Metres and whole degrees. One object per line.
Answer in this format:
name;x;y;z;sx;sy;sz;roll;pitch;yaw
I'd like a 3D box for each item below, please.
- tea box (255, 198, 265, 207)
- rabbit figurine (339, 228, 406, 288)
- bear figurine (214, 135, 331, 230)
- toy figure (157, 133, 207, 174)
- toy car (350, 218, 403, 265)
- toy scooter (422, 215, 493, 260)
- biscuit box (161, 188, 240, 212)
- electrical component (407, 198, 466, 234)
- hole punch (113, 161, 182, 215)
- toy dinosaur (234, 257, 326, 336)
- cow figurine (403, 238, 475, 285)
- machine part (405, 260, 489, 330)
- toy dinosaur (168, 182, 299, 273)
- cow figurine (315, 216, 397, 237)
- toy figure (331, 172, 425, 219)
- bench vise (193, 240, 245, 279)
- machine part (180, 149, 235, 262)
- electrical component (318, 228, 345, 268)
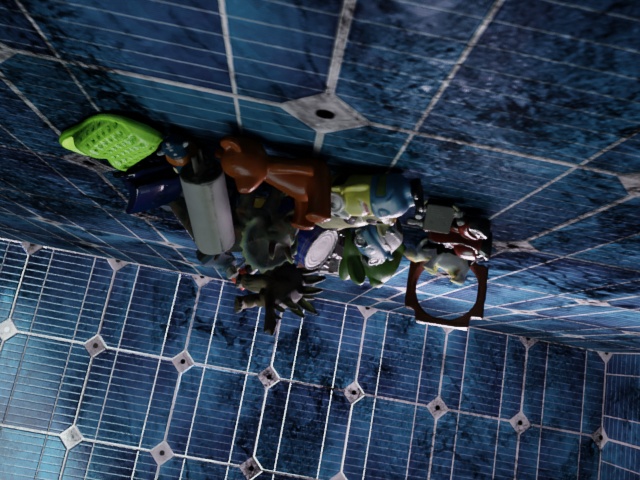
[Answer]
tea box;-0.187;-0.049;1.284;0.170;0.098;0.068;4;167;20
rabbit figurine;0.106;0.037;1.369;0.170;0.159;0.121;34;167;-27
bear figurine;-0.082;-0.099;0.901;0.196;0.132;0.120;9;169;-22
toy figure;-0.244;-0.149;0.963;0.058;0.064;0.154;46;174;19
toy car;0.129;-0.019;1.182;0.103;0.109;0.161;-17;148;16
toy scooter;0.288;-0.009;1.120;0.135;0.075;0.183;5;164;22
biscuit box;-0.278;-0.092;1.249;0.203;0.059;0.062;7;167;16
electrical component;0.223;-0.047;1.021;0.102;0.045;0.078;14;124;3
hole punch;-0.327;-0.106;1.051;0.142;0.092;0.116;-20;-168;-37
toy dinosaur;-0.093;0.092;1.244;0.198;0.105;0.472;19;-160;-11
cow figurine;0.297;0.039;1.333;0.167;0.098;0.068;27;179;17
machine part;0.332;0.127;1.408;0.202;0.201;0.087;6;170;17
toy dinosaur;-0.196;-0.038;1.120;0.405;0.192;0.131;4;164;24
cow figurine;0.071;-0.057;1.062;0.127;0.085;0.195;27;159;-35
toy figure;0.092;-0.079;0.945;0.180;0.082;0.089;-3;-154;20
bench vise;-0.258;0.008;1.448;0.224;0.129;0.240;42;-171;17
machine part;-0.200;-0.058;0.970;0.079;0.079;0.242;8;134;11
electrical component;-0.003;-0.004;1.249;0.115;0.134;0.058;5;169;27
